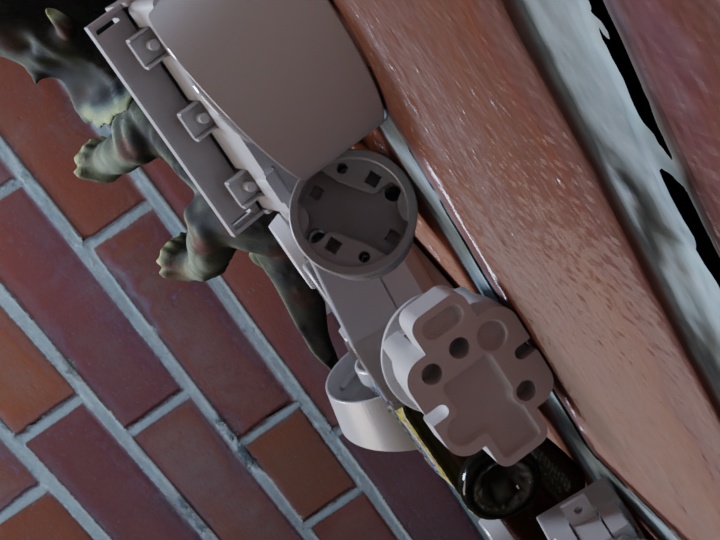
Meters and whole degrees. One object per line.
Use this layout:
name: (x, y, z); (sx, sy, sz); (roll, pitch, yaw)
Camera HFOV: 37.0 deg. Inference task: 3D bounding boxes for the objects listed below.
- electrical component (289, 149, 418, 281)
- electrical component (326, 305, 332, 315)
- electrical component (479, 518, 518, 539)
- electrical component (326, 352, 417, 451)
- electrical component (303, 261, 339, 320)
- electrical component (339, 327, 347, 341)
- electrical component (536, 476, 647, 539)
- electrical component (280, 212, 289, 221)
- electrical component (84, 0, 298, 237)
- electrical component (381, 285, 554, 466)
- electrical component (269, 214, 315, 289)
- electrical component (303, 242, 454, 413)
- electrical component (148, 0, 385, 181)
electrical component: (-0.001, -0.022, 0.481); (0.055, 0.055, 0.047); (55, 180, 8)
electrical component: (-0.045, -0.024, 0.986); (0.113, 0.057, 0.078); (58, 176, -36)
electrical component: (0.110, 0.161, 0.685); (0.066, 0.055, 0.048); (54, 176, 20)
electrical component: (0.028, 0.084, 0.752); (0.064, 0.099, 0.099); (63, 174, -22)
electrical component: (0.000, 0.000, 0.647); (0.045, 0.055, 0.045); (55, 176, 5)
electrical component: (0.016, 0.052, 0.904); (0.066, 0.055, 0.048); (56, 176, -9)
electrical component: (0.111, 0.130, 0.473); (0.066, 0.048, 0.055); (57, -176, -21)
electrical component: (-0.034, -0.060, 0.644); (0.062, 0.048, 0.048); (61, -179, 42)
electrical component: (-0.059, -0.085, 0.509); (0.121, 0.079, 0.063); (57, 161, -25)
electrical component: (0.042, 0.040, 0.461); (0.078, 0.058, 0.057); (56, 174, -18)
electrical component: (-0.023, -0.024, 0.719); (0.058, 0.057, 0.078); (57, 176, -32)
electrical component: (0.017, 0.015, 0.581); (0.061, 0.061, 0.096); (59, -178, -45)
electrical component: (-0.033, -0.086, 0.424); (0.099, 0.064, 0.099); (47, -172, -9)
